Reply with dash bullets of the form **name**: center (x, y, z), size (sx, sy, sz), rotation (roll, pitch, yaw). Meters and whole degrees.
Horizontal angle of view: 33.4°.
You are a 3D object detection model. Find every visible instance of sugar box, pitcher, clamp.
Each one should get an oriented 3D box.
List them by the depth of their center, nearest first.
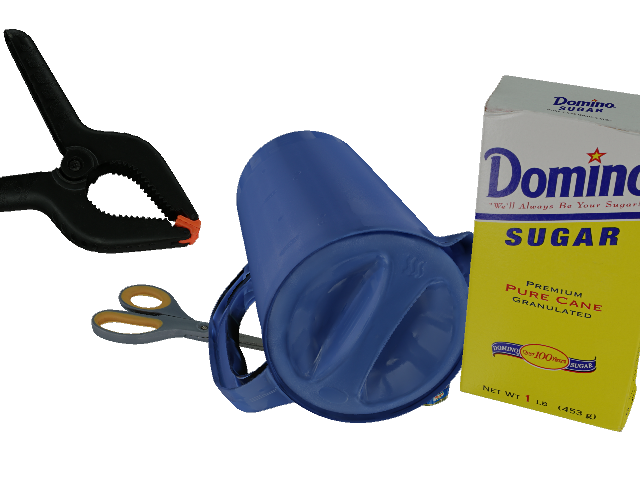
- **sugar box**: center (0.125, 0.010, 0.548), size (0.093, 0.176, 0.048), rotation (11, 36, 19)
- **pitcher**: center (0.000, 0.015, 0.743), size (0.149, 0.145, 0.243), rotation (6, 22, -15)
- **clamp**: center (-0.182, -0.060, 0.790), size (0.210, 0.164, 0.036), rotation (20, -19, -4)

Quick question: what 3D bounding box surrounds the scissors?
- **scissors**: center (-0.119, 0.077, 1.040), size (0.201, 0.016, 0.096), rotation (3, 32, -3)

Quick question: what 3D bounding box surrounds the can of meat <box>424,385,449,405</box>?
- **can of meat**: center (0.107, 0.132, 1.234), size (0.102, 0.084, 0.057), rotation (27, 33, 38)
